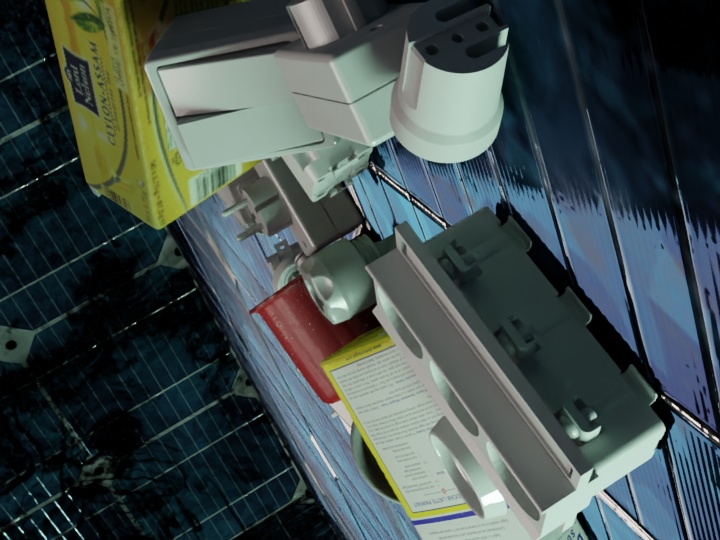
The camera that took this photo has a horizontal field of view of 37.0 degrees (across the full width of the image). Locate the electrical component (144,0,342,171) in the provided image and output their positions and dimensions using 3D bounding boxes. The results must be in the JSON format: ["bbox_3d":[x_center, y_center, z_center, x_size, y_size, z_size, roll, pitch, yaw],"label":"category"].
[{"bbox_3d":[-0.045,-0.090,0.512,0.061,0.096,0.061,-76,-27,-53],"label":"electrical component"}]

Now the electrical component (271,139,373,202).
[{"bbox_3d":[-0.026,-0.075,0.599,0.063,0.042,0.081,57,170,8],"label":"electrical component"}]

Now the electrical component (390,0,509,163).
[{"bbox_3d":[0.031,-0.066,0.371,0.040,0.040,0.046,55,162,24],"label":"electrical component"}]

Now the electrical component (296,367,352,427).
[{"bbox_3d":[0.003,0.063,0.792,0.066,0.047,0.076,44,120,22],"label":"electrical component"}]

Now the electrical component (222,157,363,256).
[{"bbox_3d":[-0.053,-0.046,0.710,0.083,0.076,0.047,60,169,1],"label":"electrical component"}]

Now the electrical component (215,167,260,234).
[{"bbox_3d":[-0.078,-0.075,0.785,0.096,0.061,0.061,48,164,47],"label":"electrical component"}]

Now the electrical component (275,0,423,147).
[{"bbox_3d":[-0.005,-0.097,0.430,0.075,0.047,0.083,64,169,-20],"label":"electrical component"}]

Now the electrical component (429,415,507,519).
[{"bbox_3d":[0.073,0.090,0.547,0.078,0.057,0.058,65,168,-26],"label":"electrical component"}]

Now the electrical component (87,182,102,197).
[{"bbox_3d":[-0.160,-0.082,0.789,0.064,0.081,0.042,38,170,-2],"label":"electrical component"}]

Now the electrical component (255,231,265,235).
[{"bbox_3d":[-0.089,-0.060,0.923,0.077,0.044,0.079,52,168,34],"label":"electrical component"}]

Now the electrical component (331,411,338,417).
[{"bbox_3d":[-0.004,0.089,0.860,0.044,0.079,0.077,-12,-115,-54],"label":"electrical component"}]

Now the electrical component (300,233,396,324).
[{"bbox_3d":[0.000,0.000,0.625,0.043,0.062,0.043,57,169,18],"label":"electrical component"}]

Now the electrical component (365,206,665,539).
[{"bbox_3d":[0.062,0.038,0.439,0.121,0.063,0.078,55,168,26],"label":"electrical component"}]

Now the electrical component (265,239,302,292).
[{"bbox_3d":[-0.054,0.006,0.941,0.066,0.048,0.055,63,176,-17],"label":"electrical component"}]
